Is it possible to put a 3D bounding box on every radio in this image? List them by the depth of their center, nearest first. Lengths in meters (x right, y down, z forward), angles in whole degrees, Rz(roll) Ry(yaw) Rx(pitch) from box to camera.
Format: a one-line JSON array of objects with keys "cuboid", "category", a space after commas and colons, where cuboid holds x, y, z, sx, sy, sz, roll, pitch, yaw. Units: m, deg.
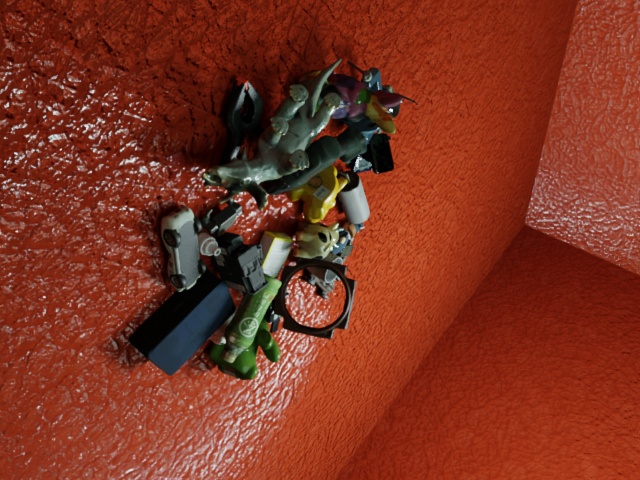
[{"cuboid": [-0.300, 0.185, 1.209, 0.229, 0.073, 0.131, -46, 148, -22], "category": "radio"}]

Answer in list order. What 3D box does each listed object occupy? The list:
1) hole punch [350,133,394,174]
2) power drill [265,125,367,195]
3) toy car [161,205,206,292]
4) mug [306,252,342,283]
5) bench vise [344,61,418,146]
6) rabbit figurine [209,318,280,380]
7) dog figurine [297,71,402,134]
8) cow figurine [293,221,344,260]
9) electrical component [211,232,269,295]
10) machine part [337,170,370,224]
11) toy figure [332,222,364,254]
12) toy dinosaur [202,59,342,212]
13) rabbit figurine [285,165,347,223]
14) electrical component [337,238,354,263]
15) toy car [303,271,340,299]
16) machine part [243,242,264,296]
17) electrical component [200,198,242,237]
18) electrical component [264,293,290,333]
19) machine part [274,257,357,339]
[{"cuboid": [0.143, -0.243, 1.525, 0.142, 0.092, 0.115, -16, 100, -48], "category": "hole punch"}, {"cuboid": [-0.005, -0.186, 1.241, 0.207, 0.086, 0.232, -24, 178, -38], "category": "power drill"}, {"cuboid": [-0.283, 0.022, 1.108, 0.073, 0.056, 0.201, -41, 148, -41], "category": "toy car"}, {"cuboid": [0.005, 0.060, 1.538, 0.109, 0.107, 0.080, -19, 133, -56], "category": "mug"}, {"cuboid": [0.136, -0.350, 1.365, 0.223, 0.129, 0.240, -49, 156, -18], "category": "bench vise"}, {"cuboid": [-0.186, 0.269, 1.408, 0.170, 0.159, 0.121, -62, 145, -30], "category": "rabbit figurine"}, {"cuboid": [0.074, -0.305, 1.207, 0.191, 0.219, 0.108, -24, 131, -48], "category": "dog figurine"}, {"cuboid": [-0.003, -0.004, 1.437, 0.195, 0.127, 0.085, -86, -170, -74], "category": "cow figurine"}, {"cuboid": [-0.186, 0.049, 1.204, 0.058, 0.115, 0.134, -38, 125, -37], "category": "electrical component"}, {"cuboid": [0.093, -0.120, 1.544, 0.079, 0.079, 0.243, -51, 150, -17], "category": "machine part"}, {"cuboid": [0.073, -0.014, 1.624, 0.154, 0.064, 0.057, -43, 131, -27], "category": "toy figure"}, {"cuboid": [-0.072, -0.207, 1.099, 0.192, 0.131, 0.405, -30, -160, 50], "category": "toy dinosaur"}, {"cuboid": [-0.010, -0.116, 1.383, 0.162, 0.122, 0.173, -57, 166, -26], "category": "rabbit figurine"}, {"cuboid": [0.077, 0.032, 1.712, 0.063, 0.021, 0.094, -8, 123, -55], "category": "electrical component"}, {"cuboid": [0.012, 0.123, 1.664, 0.089, 0.053, 0.202, -57, 150, -13], "category": "toy car"}, {"cuboid": [-0.171, 0.076, 1.308, 0.084, 0.039, 0.138, -13, 112, -23], "category": "machine part"}, {"cuboid": [-0.213, -0.052, 1.166, 0.102, 0.045, 0.078, -43, 175, -23], "category": "electrical component"}, {"cuboid": [-0.131, 0.199, 1.508, 0.075, 0.048, 0.119, -25, 136, -46], "category": "electrical component"}, {"cuboid": [-0.012, 0.151, 1.418, 0.087, 0.202, 0.201, 61, 41, -82], "category": "machine part"}]
